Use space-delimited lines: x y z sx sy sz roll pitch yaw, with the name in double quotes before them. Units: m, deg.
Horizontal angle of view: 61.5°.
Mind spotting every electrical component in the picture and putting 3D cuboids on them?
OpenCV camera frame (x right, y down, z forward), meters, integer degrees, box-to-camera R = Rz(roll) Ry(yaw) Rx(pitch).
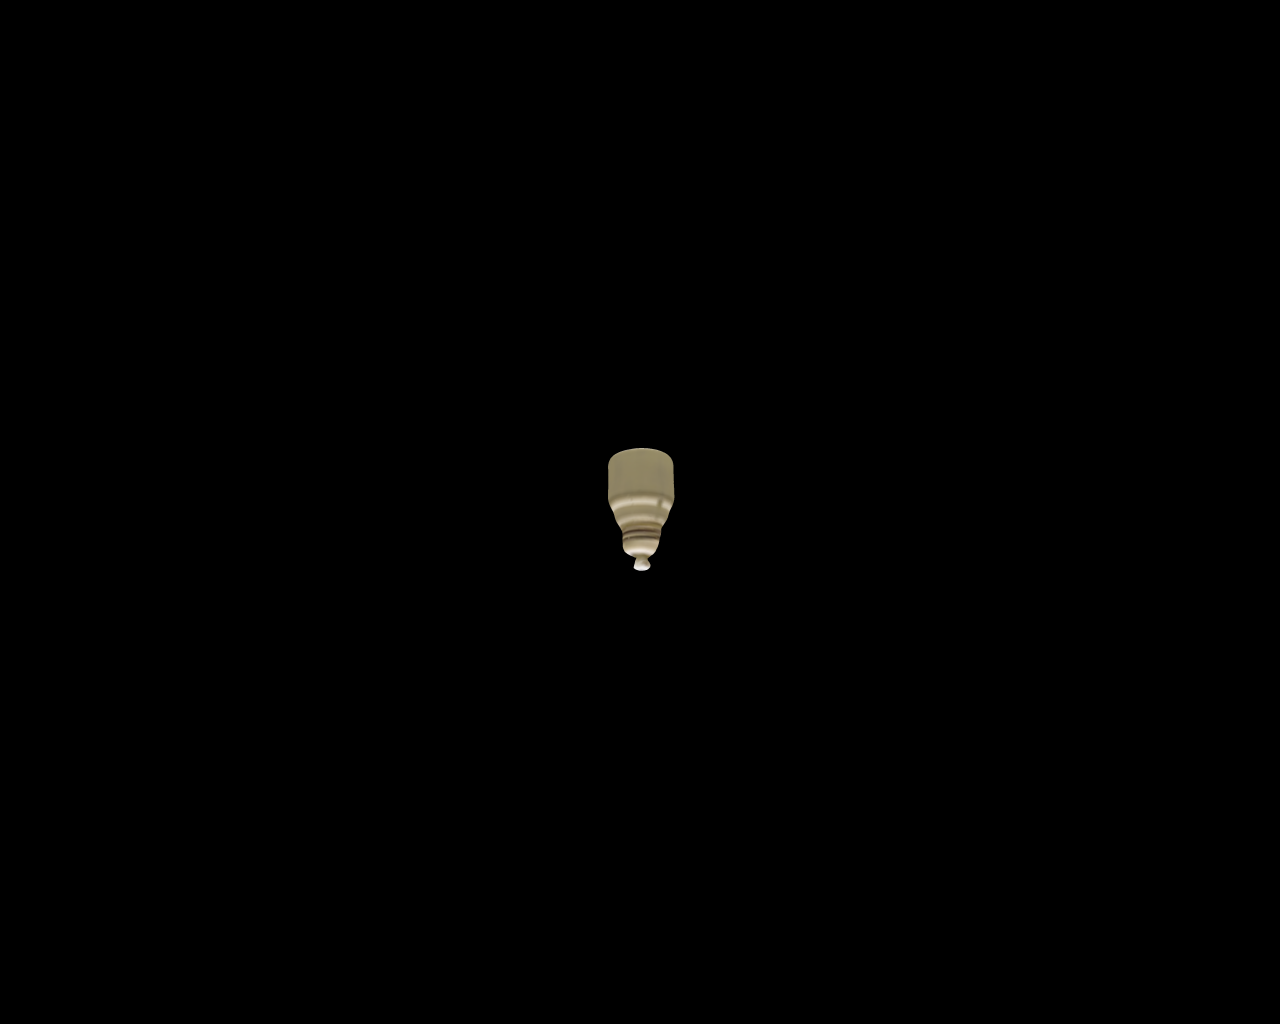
"electrical component" 0.001 -0.003 0.650 0.040 0.078 0.040 0 -18 0
